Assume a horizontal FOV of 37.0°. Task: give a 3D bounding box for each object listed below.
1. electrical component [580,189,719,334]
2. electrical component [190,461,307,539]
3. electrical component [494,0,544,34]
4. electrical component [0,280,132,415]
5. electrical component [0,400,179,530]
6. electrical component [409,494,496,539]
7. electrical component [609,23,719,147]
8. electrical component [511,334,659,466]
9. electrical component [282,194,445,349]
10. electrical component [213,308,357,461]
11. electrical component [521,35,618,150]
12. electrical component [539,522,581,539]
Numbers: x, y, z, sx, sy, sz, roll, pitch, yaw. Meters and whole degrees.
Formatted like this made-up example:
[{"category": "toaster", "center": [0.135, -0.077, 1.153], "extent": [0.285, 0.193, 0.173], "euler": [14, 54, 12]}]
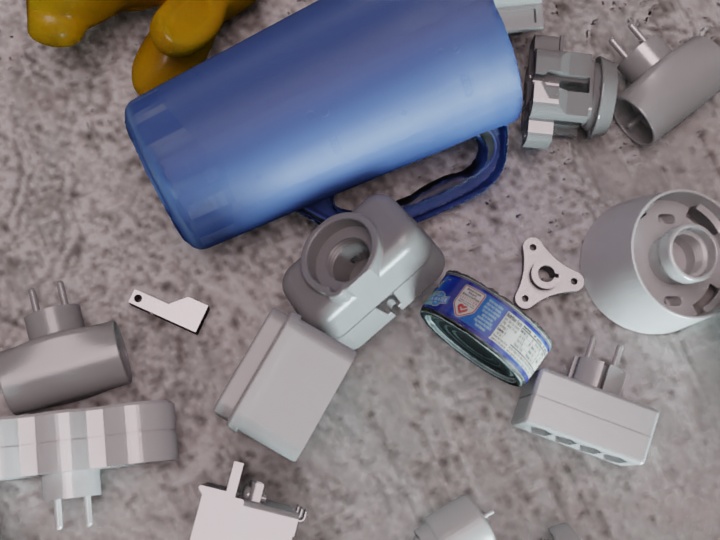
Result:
[{"category": "electrical component", "center": [0.213, -0.007, 0.747], "extent": [0.099, 0.064, 0.099], "euler": [3, 79, -17]}, {"category": "electrical component", "center": [-0.071, 0.159, 0.656], "extent": [0.063, 0.121, 0.078], "euler": [15, 78, -4]}, {"category": "electrical component", "center": [0.108, -0.202, 0.765], "extent": [0.042, 0.064, 0.081], "euler": [-3, 79, 11]}, {"category": "electrical component", "center": [-0.198, 0.047, 0.708], "extent": [0.077, 0.044, 0.079], "euler": [-15, 81, -6]}, {"category": "electrical component", "center": [-0.186, 0.128, 0.689], "extent": [0.138, 0.052, 0.073], "euler": [-6, 80, -4]}, {"category": "electrical component", "center": [0.053, 0.179, 0.701], "extent": [0.078, 0.040, 0.040], "euler": [-29, 82, -8]}, {"category": "electrical component", "center": [0.212, -0.142, 0.771], "extent": [0.077, 0.043, 0.079], "euler": [-38, 83, -10]}, {"category": "electrical component", "center": [0.156, 0.082, 0.723], "extent": [0.083, 0.047, 0.075], "euler": [20, 78, 0]}, {"category": "electrical component", "center": [0.000, 0.000, 0.705], "extent": [0.095, 0.059, 0.053], "euler": [-42, 53, 6]}, {"category": "electrical component", "center": [-0.049, 0.073, 0.678], "extent": [0.057, 0.113, 0.078], "euler": [30, 79, -1]}, {"category": "electrical component", "center": [0.147, -0.123, 0.757], "extent": [0.057, 0.058, 0.078], "euler": [6, 79, 0]}, {"category": "electrical component", "center": [0.125, 0.198, 0.700], "extent": [0.055, 0.048, 0.066], "euler": [-36, 83, -2]}]
